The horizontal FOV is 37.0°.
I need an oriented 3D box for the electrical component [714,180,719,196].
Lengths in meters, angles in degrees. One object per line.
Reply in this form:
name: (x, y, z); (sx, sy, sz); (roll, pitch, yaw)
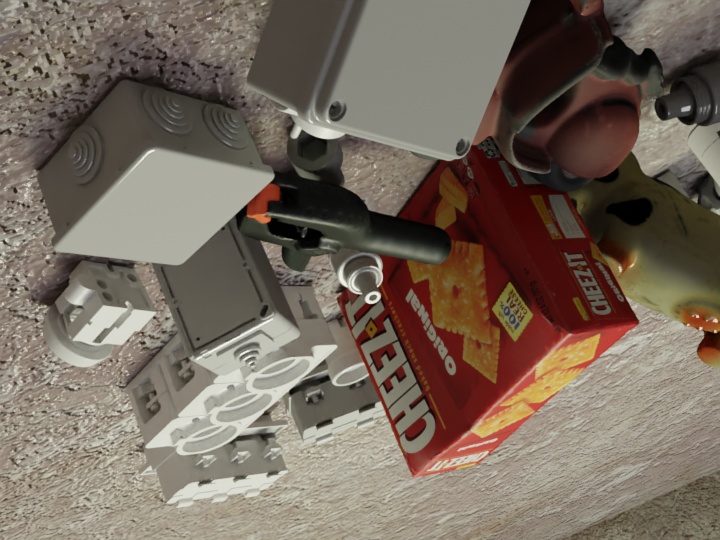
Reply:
electrical component: (0.327, -0.083, 0.911); (0.055, 0.055, 0.047); (-28, 159, 7)

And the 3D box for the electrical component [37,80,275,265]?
electrical component: (-0.110, -0.050, 0.569); (0.100, 0.048, 0.100); (-39, 152, 29)

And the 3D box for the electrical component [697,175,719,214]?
electrical component: (0.327, -0.060, 0.970); (0.043, 0.043, 0.062); (-27, 157, 4)

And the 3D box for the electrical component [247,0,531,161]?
electrical component: (0.018, -0.115, 0.494); (0.109, 0.056, 0.108); (7, 109, -48)

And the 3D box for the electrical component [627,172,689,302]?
electrical component: (0.249, -0.024, 0.954); (0.109, 0.056, 0.109); (-31, 155, 12)

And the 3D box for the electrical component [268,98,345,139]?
electrical component: (-0.015, -0.096, 0.571); (0.077, 0.043, 0.079); (-9, 151, -31)

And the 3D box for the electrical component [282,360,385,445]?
electrical component: (-0.005, 0.106, 0.968); (0.121, 0.063, 0.078); (-19, 155, -13)

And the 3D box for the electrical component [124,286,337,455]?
electrical component: (-0.099, 0.079, 0.824); (0.089, 0.061, 0.150); (2, 145, -45)

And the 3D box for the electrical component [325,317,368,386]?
electrical component: (-0.013, 0.068, 0.904); (0.040, 0.046, 0.040); (-21, 156, -10)

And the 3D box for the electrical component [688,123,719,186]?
electrical component: (0.300, -0.098, 0.863); (0.055, 0.047, 0.055); (-21, 156, -10)

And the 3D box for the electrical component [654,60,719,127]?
electrical component: (0.240, -0.122, 0.762); (0.062, 0.043, 0.043); (-18, 155, -12)

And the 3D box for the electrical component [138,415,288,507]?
electrical component: (-0.129, 0.174, 0.990); (0.121, 0.063, 0.079); (4, 143, -47)

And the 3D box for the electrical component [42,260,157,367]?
electrical component: (-0.168, 0.028, 0.679); (0.055, 0.048, 0.066); (-45, 150, 22)

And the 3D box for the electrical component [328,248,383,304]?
electrical component: (0.000, 0.000, 0.755); (0.035, 0.061, 0.035); (-11, 132, -13)

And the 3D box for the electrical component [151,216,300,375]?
electrical component: (-0.082, 0.022, 0.683); (0.062, 0.096, 0.061); (-28, 157, 6)
